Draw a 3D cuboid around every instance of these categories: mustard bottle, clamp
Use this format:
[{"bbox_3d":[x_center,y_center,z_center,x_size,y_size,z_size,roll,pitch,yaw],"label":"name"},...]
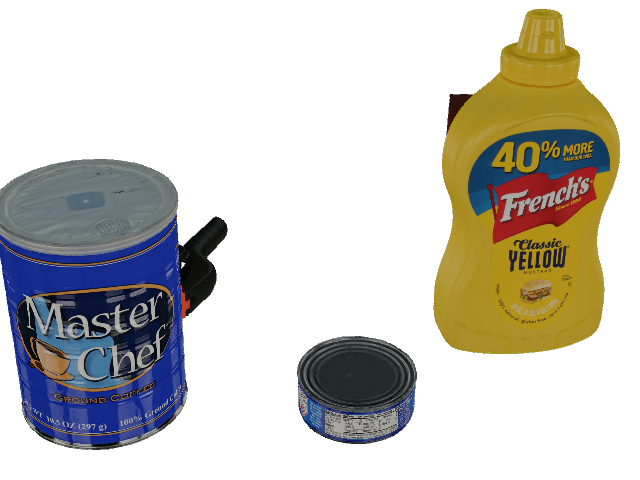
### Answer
[{"bbox_3d":[0.115,-0.031,0.590,0.096,0.192,0.058,-4,26,-7],"label":"mustard bottle"},{"bbox_3d":[-0.136,0.021,1.051,0.120,0.039,0.172,-14,33,-14],"label":"clamp"}]

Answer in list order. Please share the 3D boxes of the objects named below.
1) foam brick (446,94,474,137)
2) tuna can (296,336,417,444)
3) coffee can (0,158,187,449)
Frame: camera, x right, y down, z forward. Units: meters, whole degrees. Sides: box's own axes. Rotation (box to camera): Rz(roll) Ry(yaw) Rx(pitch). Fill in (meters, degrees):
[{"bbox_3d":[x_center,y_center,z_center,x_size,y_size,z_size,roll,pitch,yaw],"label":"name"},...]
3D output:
[{"bbox_3d":[0.140,-0.080,0.852,0.078,0.053,0.051,2,-43,3],"label":"foam brick"},{"bbox_3d":[0.026,0.107,0.769,0.086,0.034,0.086,0,31,0],"label":"tuna can"},{"bbox_3d":[-0.133,0.036,0.631,0.103,0.140,0.103,1,30,-1],"label":"coffee can"}]
